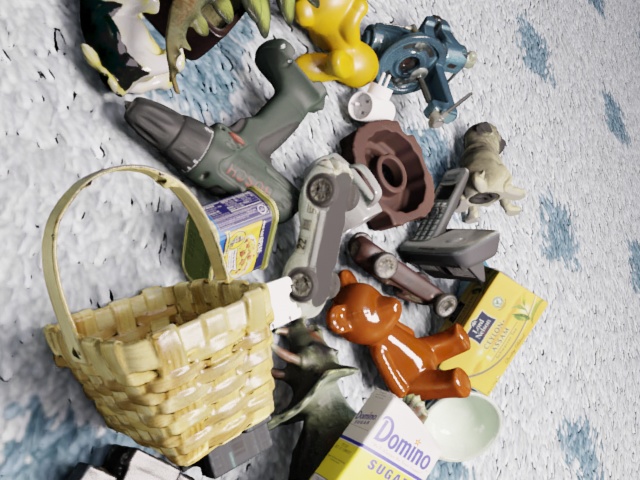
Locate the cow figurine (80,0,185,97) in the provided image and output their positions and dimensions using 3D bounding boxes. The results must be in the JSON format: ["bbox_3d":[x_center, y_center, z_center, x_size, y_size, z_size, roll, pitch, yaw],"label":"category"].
[{"bbox_3d":[-0.223,-0.237,0.572,0.098,0.068,0.167,-31,98,-37],"label":"cow figurine"}]

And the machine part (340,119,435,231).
[{"bbox_3d":[0.100,-0.099,0.830,0.179,0.056,0.179,14,68,-38],"label":"machine part"}]

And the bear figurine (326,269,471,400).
[{"bbox_3d":[0.105,0.122,0.722,0.195,0.132,0.120,55,31,-22],"label":"bear figurine"}]

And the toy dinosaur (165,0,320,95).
[{"bbox_3d":[-0.069,-0.351,0.622,0.198,0.105,0.471,50,55,-24],"label":"toy dinosaur"}]

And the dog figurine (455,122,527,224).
[{"bbox_3d":[0.286,-0.145,0.961,0.172,0.121,0.190,54,30,-68],"label":"dog figurine"}]

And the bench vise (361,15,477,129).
[{"bbox_3d":[0.182,-0.276,0.900,0.223,0.129,0.241,10,53,-32],"label":"bench vise"}]

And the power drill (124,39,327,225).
[{"bbox_3d":[-0.088,-0.144,0.642,0.231,0.086,0.207,42,57,-29],"label":"power drill"}]

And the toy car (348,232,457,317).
[{"bbox_3d":[0.119,0.056,0.782,0.202,0.089,0.053,34,93,-33],"label":"toy car"}]

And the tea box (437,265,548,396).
[{"bbox_3d":[0.251,0.135,0.817,0.098,0.068,0.169,30,94,-11],"label":"tea box"}]

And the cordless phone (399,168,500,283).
[{"bbox_3d":[0.218,-0.033,0.834,0.088,0.147,0.184,33,73,-29],"label":"cordless phone"}]

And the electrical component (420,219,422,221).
[{"bbox_3d":[0.198,-0.060,0.930,0.094,0.021,0.063,-20,90,-44],"label":"electrical component"}]

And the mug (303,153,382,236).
[{"bbox_3d":[0.029,-0.067,0.726,0.081,0.109,0.107,-30,85,-36],"label":"mug"}]

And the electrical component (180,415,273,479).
[{"bbox_3d":[-0.086,0.194,0.528,0.075,0.119,0.047,-16,88,-46],"label":"electrical component"}]

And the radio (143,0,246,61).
[{"bbox_3d":[-0.138,-0.347,0.674,0.131,0.073,0.229,43,52,-26],"label":"radio"}]

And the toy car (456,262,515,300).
[{"bbox_3d":[0.292,0.108,0.911,0.109,0.103,0.161,41,55,-27],"label":"toy car"}]

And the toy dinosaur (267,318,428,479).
[{"bbox_3d":[0.016,0.289,0.602,0.192,0.131,0.404,5,79,-29],"label":"toy dinosaur"}]

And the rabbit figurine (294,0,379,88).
[{"bbox_3d":[0.036,-0.298,0.796,0.162,0.122,0.173,-61,137,-32],"label":"rabbit figurine"}]

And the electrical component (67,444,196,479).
[{"bbox_3d":[-0.170,0.252,0.477,0.134,0.058,0.115,39,52,-28],"label":"electrical component"}]

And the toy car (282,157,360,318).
[{"bbox_3d":[-0.001,-0.002,0.663,0.073,0.056,0.201,4,99,-61],"label":"toy car"}]
